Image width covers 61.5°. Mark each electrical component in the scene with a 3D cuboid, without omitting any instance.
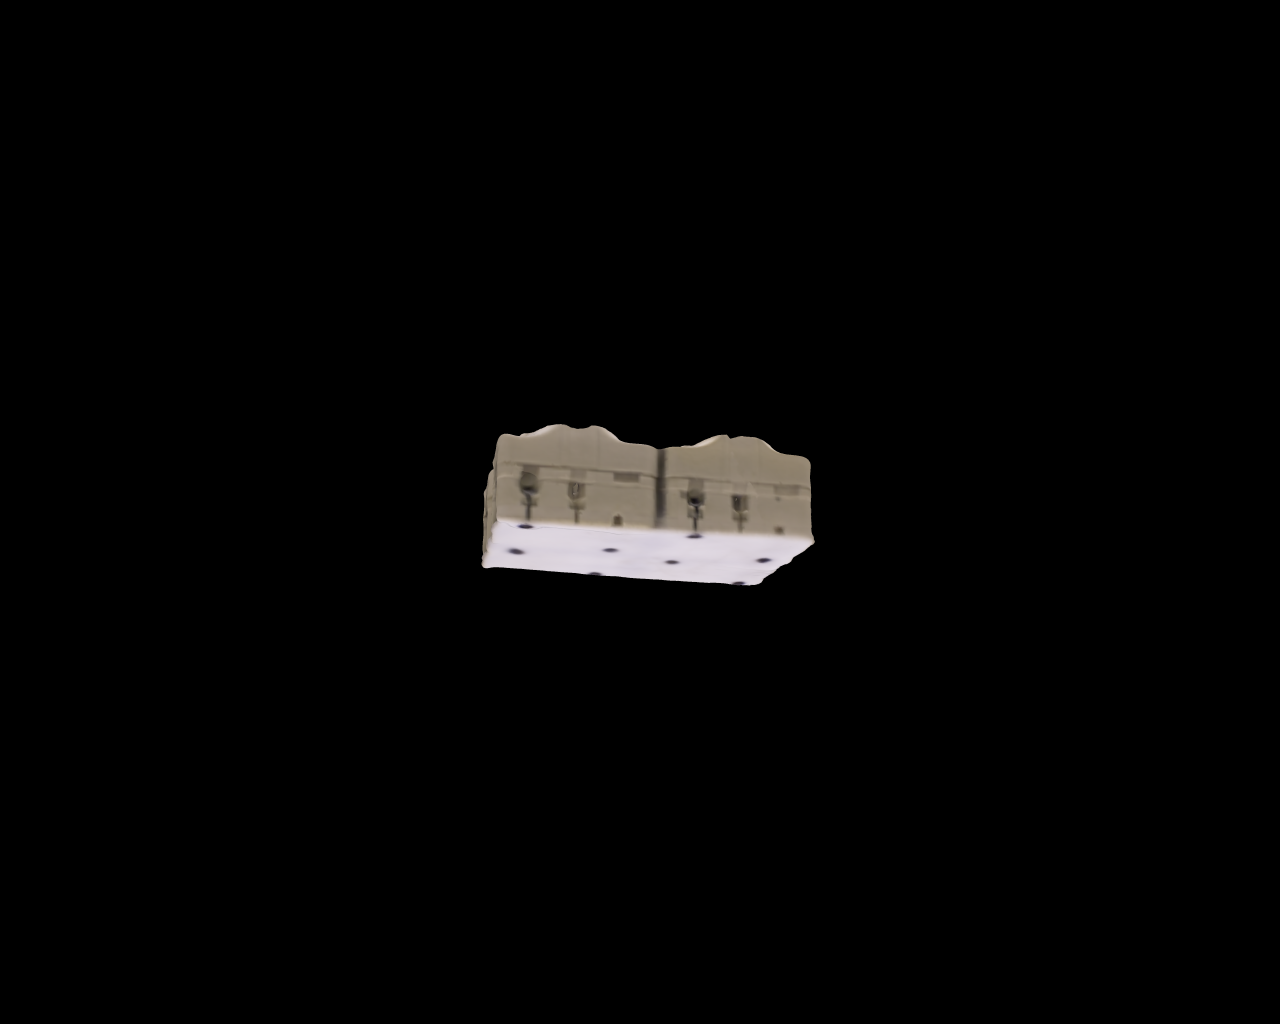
[{"bbox_3d":[0.001,-0.003,0.650,0.186,0.060,0.105,4,-19,-12],"label":"electrical component"}]
